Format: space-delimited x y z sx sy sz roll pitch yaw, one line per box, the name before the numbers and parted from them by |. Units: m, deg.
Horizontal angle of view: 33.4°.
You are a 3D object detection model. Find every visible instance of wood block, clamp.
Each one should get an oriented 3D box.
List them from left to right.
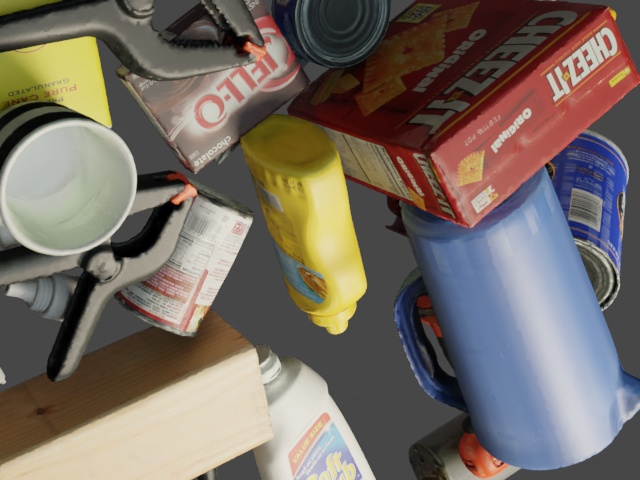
clamp | -0.161 0.009 0.719 0.171 0.039 0.120 -49 136 -1
clamp | -0.127 -0.150 0.668 0.209 0.036 0.164 30 91 -38
wood block | -0.150 0.138 0.799 0.205 0.091 0.090 -23 120 -23

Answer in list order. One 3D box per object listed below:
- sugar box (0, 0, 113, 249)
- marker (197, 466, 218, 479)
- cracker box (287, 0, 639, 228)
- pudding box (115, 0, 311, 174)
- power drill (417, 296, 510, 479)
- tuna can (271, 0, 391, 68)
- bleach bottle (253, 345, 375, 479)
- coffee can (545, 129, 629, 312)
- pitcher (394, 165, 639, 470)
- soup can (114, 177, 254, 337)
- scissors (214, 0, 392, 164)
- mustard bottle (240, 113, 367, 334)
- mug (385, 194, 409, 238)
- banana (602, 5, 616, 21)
sugar box | -0.189 -0.090 0.702 0.093 0.048 0.176 -21 119 -25
marker | -0.092 0.236 0.926 0.020 0.020 0.121 -20 120 -25
cracker box | 0.093 -0.106 0.773 0.164 0.214 0.072 -40 118 -12
pudding box | -0.075 -0.117 0.760 0.113 0.039 0.090 -38 119 -7
power drill | 0.177 0.099 0.979 0.184 0.057 0.187 -32 100 -22
tuna can | 0.010 -0.170 0.784 0.086 0.034 0.086 -12 115 -28
bleach bottle | -0.015 0.196 0.933 0.102 0.068 0.250 -35 123 -16
coffee can | 0.210 -0.015 0.922 0.102 0.103 0.140 61 34 -35
pitcher | 0.139 0.052 0.822 0.149 0.145 0.242 -29 123 -6
soup can | -0.100 0.011 0.791 0.068 0.069 0.102 23 96 -38
scissors | -0.024 -0.154 0.802 0.201 0.016 0.096 -41 125 -12
mustard bottle | -0.005 0.001 0.828 0.058 0.096 0.191 -32 131 -20
mug | 0.104 -0.033 0.895 0.117 0.093 0.081 21 93 -34
banana | 0.172 -0.126 0.889 0.197 0.070 0.037 -39 87 -22
